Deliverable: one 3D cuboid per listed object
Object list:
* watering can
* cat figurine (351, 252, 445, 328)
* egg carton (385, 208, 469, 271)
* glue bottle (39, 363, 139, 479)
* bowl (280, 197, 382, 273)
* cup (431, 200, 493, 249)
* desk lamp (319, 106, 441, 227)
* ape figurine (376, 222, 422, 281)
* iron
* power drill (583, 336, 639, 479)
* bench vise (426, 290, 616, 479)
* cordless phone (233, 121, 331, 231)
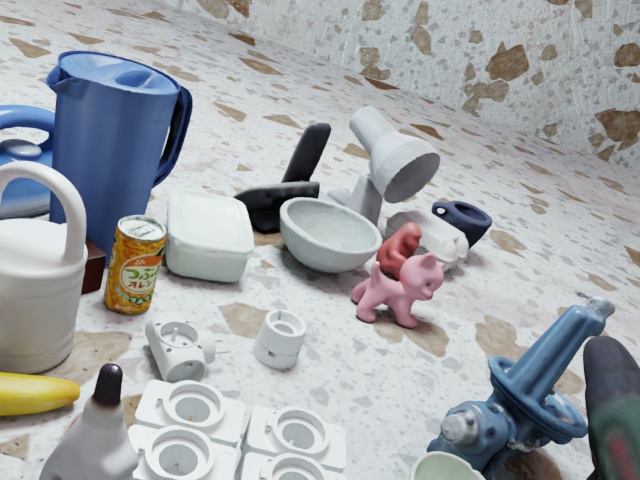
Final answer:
[{"bbox_3d":[-0.267,0.024,0.520,0.101,0.194,0.172,10,28,-20],"label":"watering can"},{"bbox_3d":[0.122,0.060,0.822,0.128,0.118,0.067,10,28,-21],"label":"cat figurine"},{"bbox_3d":[0.196,-0.001,1.047,0.150,0.069,0.107,35,30,28],"label":"egg carton"},{"bbox_3d":[-0.151,0.151,0.384,0.078,0.173,0.037,33,29,24],"label":"glue bottle"},{"bbox_3d":[0.008,0.003,0.897,0.167,0.075,0.167,17,26,-8],"label":"bowl"},{"bbox_3d":[0.258,-0.020,1.100,0.118,0.095,0.091,19,26,-4],"label":"cup"},{"bbox_3d":[0.093,-0.117,1.033,0.118,0.213,0.202,-8,38,-44],"label":"desk lamp"},{"bbox_3d":[0.139,0.014,0.951,0.076,0.092,0.078,35,30,28],"label":"ape figurine"},{"bbox_3d":[-0.396,-0.122,0.768,0.118,0.141,0.259,30,27,19],"label":"iron"},{"bbox_3d":[0.234,0.222,0.487,0.076,0.208,0.229,17,26,-8],"label":"power drill"},{"bbox_3d":[0.218,0.160,0.582,0.121,0.220,0.208,33,29,25],"label":"bench vise"},{"bbox_3d":[-0.057,-0.115,0.952,0.094,0.185,0.148,36,30,29],"label":"cordless phone"}]
